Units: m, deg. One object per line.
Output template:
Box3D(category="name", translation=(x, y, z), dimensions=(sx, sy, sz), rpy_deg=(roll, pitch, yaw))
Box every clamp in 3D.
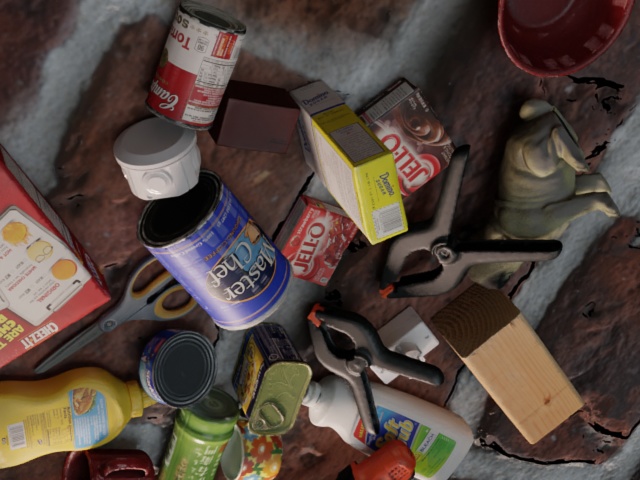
Box3D(category="clamp", translation=(0.152, 0.010, 1.193), dimensions=(0.164, 0.036, 0.210), rpy_deg=(40, 124, -8))
Box3D(category="clamp", translation=(0.045, 0.148, 1.241), dimensions=(0.171, 0.039, 0.120), rpy_deg=(38, 108, 1))

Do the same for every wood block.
Box3D(category="wood block", translation=(0.238, 0.153, 1.339), dimensions=(0.091, 0.090, 0.206), rpy_deg=(-38, 127, 2))

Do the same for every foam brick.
Box3D(category="foam brick", translation=(-0.068, -0.122, 1.057), dimensions=(0.078, 0.051, 0.053), rpy_deg=(6, 119, -26))

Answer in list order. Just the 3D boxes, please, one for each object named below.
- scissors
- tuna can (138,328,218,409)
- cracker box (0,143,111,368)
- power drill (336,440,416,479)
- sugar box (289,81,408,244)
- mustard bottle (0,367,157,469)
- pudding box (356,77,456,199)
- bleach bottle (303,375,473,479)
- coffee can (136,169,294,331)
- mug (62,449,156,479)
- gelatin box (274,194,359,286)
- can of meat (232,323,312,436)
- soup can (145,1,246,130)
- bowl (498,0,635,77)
Box3D(category="scissors", translation=(-0.209, 0.091, 1.154), dimensions=(0.202, 0.016, 0.096), rpy_deg=(-47, 127, 10))
Box3D(category="tuna can", translation=(-0.156, 0.140, 1.173), dimensions=(0.085, 0.034, 0.086), rpy_deg=(-5, 97, -41))
Box3D(category="cracker box", translation=(-0.328, 0.013, 1.019), dimensions=(0.164, 0.072, 0.213), rpy_deg=(-31, 128, -1))
Box3D(category="power drill", translation=(0.079, 0.351, 1.343), dimensions=(0.184, 0.057, 0.187), rpy_deg=(-39, 126, 11))
Box3D(category="sugar box", translation=(0.026, -0.080, 1.045), dimensions=(0.048, 0.176, 0.093), rpy_deg=(-20, 127, -9))
Box3D(category="mustard bottle", translation=(-0.271, 0.186, 1.160), dimensions=(0.191, 0.058, 0.096), rpy_deg=(-9, 118, -18))
Box3D(category="pudding box", translation=(0.086, -0.105, 1.142), dimensions=(0.090, 0.039, 0.113), rpy_deg=(-37, 128, 2))
Box3D(category="bleach bottle", translation=(0.071, 0.231, 1.335), dimensions=(0.250, 0.068, 0.103), rpy_deg=(25, 109, -31))
Box3D(category="coffee can", translation=(-0.105, 0.011, 1.092), dimensions=(0.103, 0.103, 0.140), rpy_deg=(-37, 127, 2))
Box3D(category="mug", translation=(-0.233, 0.273, 1.206), dimensions=(0.081, 0.093, 0.117), rpy_deg=(8, 141, -33))
Box3D(category="gelatin box", translation=(-0.008, 0.002, 1.174), dimensions=(0.073, 0.030, 0.089), rpy_deg=(18, 111, -31))
Box3D(category="can of meat", translation=(-0.059, 0.157, 1.217), dimensions=(0.057, 0.084, 0.102), rpy_deg=(6, 117, -26))
Box3D(category="soup can", translation=(-0.116, -0.163, 1.000), dimensions=(0.068, 0.068, 0.102), rpy_deg=(11, 115, -29))
Box3D(category="bowl", translation=(0.245, -0.254, 1.105), dimensions=(0.162, 0.055, 0.162), rpy_deg=(-11, 124, -17))
